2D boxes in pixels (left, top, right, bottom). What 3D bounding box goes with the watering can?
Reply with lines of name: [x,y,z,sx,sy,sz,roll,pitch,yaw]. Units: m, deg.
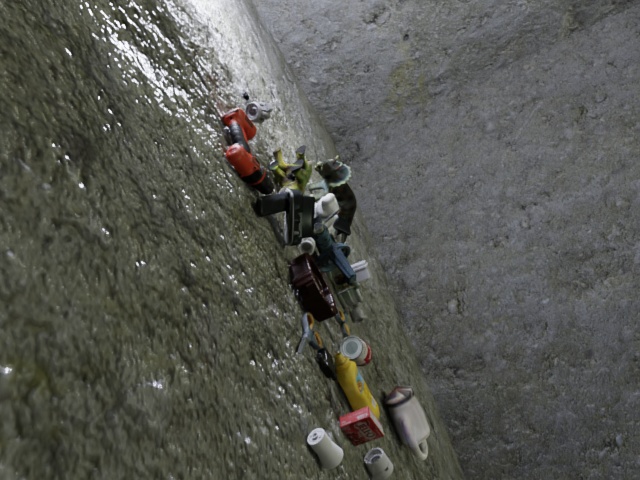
watering can: [0.303,0.596,1.723,0.103,0.226,0.346,-24,-9,10]

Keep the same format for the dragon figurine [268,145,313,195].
dragon figurine: [-0.067,-0.143,1.578,0.122,0.237,0.420,-10,39,15]

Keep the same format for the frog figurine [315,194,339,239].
frog figurine: [0.005,-0.084,1.675,0.123,0.139,0.156,18,-22,21]
